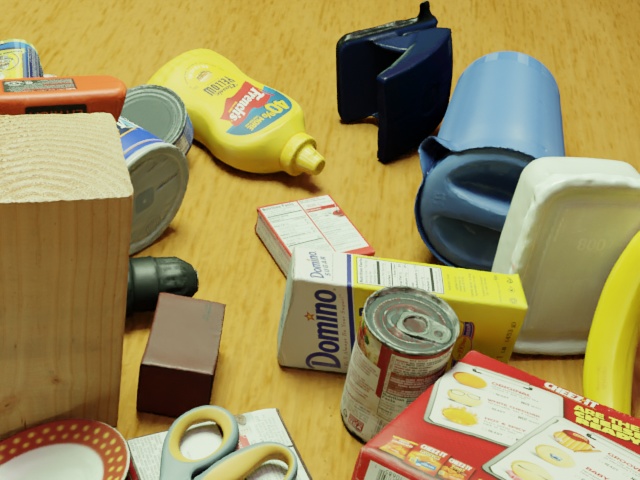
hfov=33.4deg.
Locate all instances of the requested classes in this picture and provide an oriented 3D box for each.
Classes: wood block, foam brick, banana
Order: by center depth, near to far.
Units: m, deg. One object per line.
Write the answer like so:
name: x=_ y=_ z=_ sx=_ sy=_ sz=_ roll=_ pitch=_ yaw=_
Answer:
wood block: x=-0.178 y=0.028 z=0.703 sx=0.090 sy=0.206 sz=0.091 roll=-3 pitch=40 yaw=-18
foam brick: x=-0.100 y=0.085 z=0.777 sx=0.053 sy=0.051 sz=0.078 roll=10 pitch=37 yaw=-3
banana: x=0.234 y=0.074 z=0.809 sx=0.037 sy=0.198 sz=0.070 roll=14 pitch=-7 yaw=-33

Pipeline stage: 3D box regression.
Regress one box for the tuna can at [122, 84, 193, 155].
tuna can: x=-0.160 y=-0.100 z=0.981 sx=0.086 sy=0.034 sz=0.086 roll=-5 pitch=58 yaw=8

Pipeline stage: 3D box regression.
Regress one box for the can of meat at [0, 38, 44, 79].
can of meat: x=-0.265 y=-0.108 z=0.832 sx=0.102 sy=0.057 sz=0.084 roll=-10 pitch=49 yaw=-7

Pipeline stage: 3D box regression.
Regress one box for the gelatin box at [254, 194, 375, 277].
gelatin box: x=-0.006 y=0.001 z=0.923 sx=0.073 sy=0.030 sz=0.089 roll=-13 pitch=44 yaw=-26

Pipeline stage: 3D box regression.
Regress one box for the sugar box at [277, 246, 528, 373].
sugar box: x=0.059 y=0.062 z=0.812 sx=0.176 sy=0.093 sz=0.048 roll=5 pitch=38 yaw=-7

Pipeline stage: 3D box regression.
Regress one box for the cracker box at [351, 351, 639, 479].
cracker box: x=0.129 y=0.156 z=0.672 sx=0.164 sy=0.072 sz=0.213 roll=22 pitch=18 yaw=20

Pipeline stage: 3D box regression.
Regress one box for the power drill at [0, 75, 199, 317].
power drill: x=-0.179 y=-0.025 z=0.789 sx=0.184 sy=0.188 sz=0.057 roll=-5 pitch=21 yaw=-20

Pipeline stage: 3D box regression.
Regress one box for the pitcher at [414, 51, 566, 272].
pitcher: x=0.175 y=-0.075 z=0.999 sx=0.145 sy=0.149 sz=0.242 roll=2 pitch=33 yaw=13

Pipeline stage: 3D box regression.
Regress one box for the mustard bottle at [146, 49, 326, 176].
mustard bottle: x=-0.073 y=-0.114 z=1.027 sx=0.192 sy=0.058 sz=0.096 roll=33 pitch=50 yaw=25

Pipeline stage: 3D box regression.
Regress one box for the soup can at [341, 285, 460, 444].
soup can: x=0.055 y=0.093 z=0.764 sx=0.068 sy=0.102 sz=0.068 roll=7 pitch=38 yaw=-6

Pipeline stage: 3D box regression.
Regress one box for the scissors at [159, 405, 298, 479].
scissors: x=-0.109 y=0.160 z=0.651 sx=0.201 sy=0.016 sz=0.096 roll=-18 pitch=46 yaw=-26

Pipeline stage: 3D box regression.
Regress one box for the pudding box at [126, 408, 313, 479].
pudding box: x=-0.064 y=0.163 z=0.699 sx=0.113 sy=0.039 sz=0.090 roll=-11 pitch=45 yaw=-22

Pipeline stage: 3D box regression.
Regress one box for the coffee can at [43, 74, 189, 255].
coffee can: x=-0.196 y=-0.064 z=0.898 sx=0.140 sy=0.103 sz=0.102 roll=32 pitch=42 yaw=24
